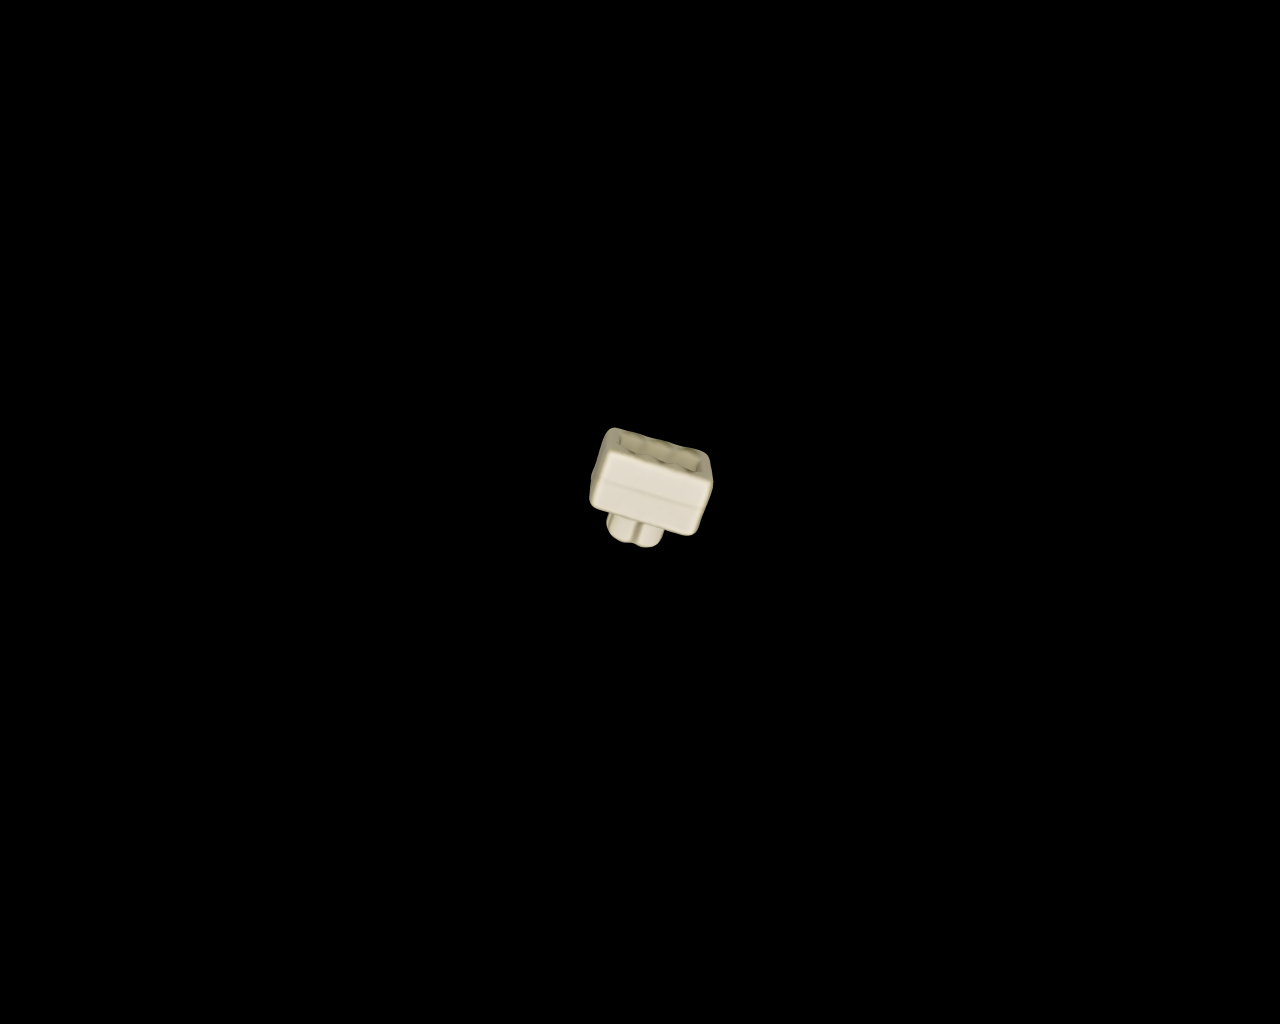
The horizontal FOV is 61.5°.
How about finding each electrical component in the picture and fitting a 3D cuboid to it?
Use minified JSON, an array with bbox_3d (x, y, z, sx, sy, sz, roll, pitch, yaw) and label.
[{"bbox_3d":[0.001,-0.003,0.650,0.066,0.076,0.047,17,22,-7],"label":"electrical component"}]
